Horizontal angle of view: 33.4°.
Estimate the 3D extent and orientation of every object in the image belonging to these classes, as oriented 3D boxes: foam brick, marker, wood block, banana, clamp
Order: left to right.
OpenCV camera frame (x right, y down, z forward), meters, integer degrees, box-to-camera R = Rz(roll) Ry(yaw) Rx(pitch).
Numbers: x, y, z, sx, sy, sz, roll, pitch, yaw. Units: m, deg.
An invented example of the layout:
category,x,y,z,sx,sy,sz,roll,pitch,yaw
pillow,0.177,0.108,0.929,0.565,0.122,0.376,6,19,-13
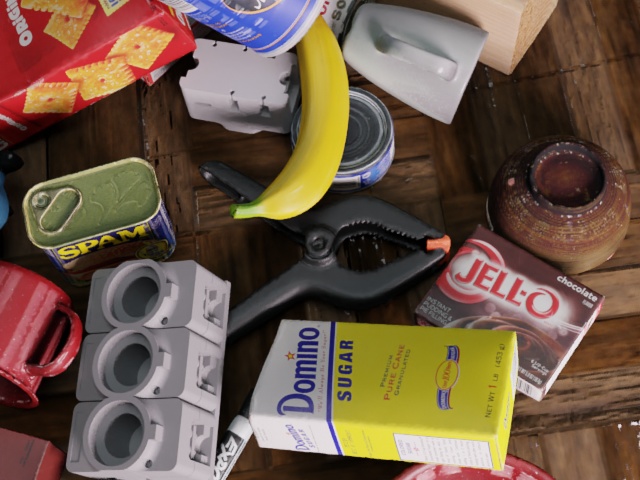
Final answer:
category,x,y,z,sx,sy,sz,roll,pitch,yaw
foam brick,-0.222,0.179,0.762,0.053,0.051,0.078,13,67,9
marker,-0.070,0.159,0.777,0.020,0.020,0.121,26,70,15
banana,-0.009,-0.091,0.829,0.069,0.037,0.197,30,61,-27
clamp,-0.005,0.001,0.836,0.210,0.036,0.164,-8,67,3
wood block,0.097,-0.239,0.910,0.206,0.091,0.090,29,70,16

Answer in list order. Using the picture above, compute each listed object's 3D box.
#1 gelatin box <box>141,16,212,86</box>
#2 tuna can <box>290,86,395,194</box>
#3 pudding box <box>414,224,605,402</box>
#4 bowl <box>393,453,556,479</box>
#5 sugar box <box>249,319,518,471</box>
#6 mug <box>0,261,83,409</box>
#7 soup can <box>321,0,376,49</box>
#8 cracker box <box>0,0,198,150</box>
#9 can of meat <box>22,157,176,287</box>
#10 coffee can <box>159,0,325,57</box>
category,x,y,z,sx,sy,sz,roll,pitch,yaw
gelatin box,-0.146,-0.189,0.938,0.073,0.030,0.089,38,73,17
tuna can,0.018,-0.083,0.875,0.086,0.034,0.086,-2,65,3
pudding box,0.140,0.054,0.800,0.113,0.039,0.090,32,71,17
bowl,0.105,0.225,0.714,0.162,0.055,0.162,-2,65,3
sugar box,0.045,0.104,0.745,0.176,0.048,0.093,2,45,18
mug,-0.225,0.069,0.788,0.117,0.093,0.081,4,58,30
soup can,-0.011,-0.205,0.915,0.102,0.068,0.068,25,69,14
cracker box,-0.228,-0.189,0.893,0.214,0.072,0.164,-25,65,10
can of meat,-0.167,-0.011,0.827,0.102,0.084,0.057,-16,65,-4
coffee can,-0.075,-0.214,0.807,0.103,0.140,0.103,-28,52,42
